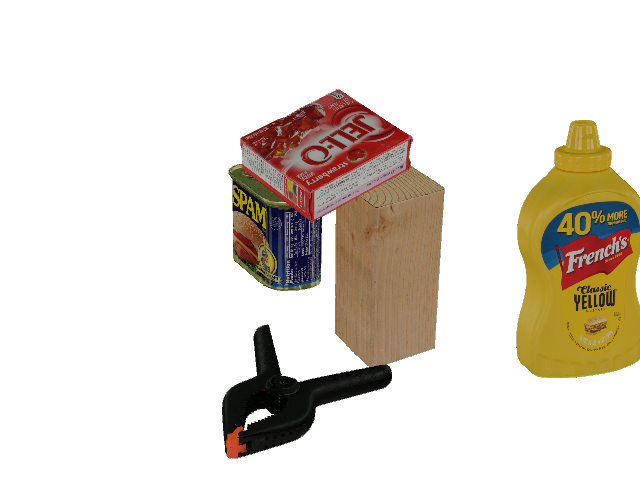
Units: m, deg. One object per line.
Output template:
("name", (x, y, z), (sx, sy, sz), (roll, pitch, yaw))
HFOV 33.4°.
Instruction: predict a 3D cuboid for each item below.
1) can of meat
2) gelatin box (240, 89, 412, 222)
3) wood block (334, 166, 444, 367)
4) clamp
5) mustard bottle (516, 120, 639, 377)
("can of meat", (-0.038, -0.013, 0.915), (0.057, 0.084, 0.102), (-11, 26, -26))
("gelatin box", (0.004, -0.058, 0.698), (0.089, 0.030, 0.073), (-30, 50, -28))
("wood block", (0.074, 0.027, 1.203), (0.090, 0.206, 0.090), (-15, 32, -25))
("clamp", (-0.028, 0.159, 1.091), (0.165, 0.036, 0.209), (12, 27, 17))
("mustard bottle", (0.197, 0.005, 0.805), (0.096, 0.192, 0.058), (-6, 17, -10))
